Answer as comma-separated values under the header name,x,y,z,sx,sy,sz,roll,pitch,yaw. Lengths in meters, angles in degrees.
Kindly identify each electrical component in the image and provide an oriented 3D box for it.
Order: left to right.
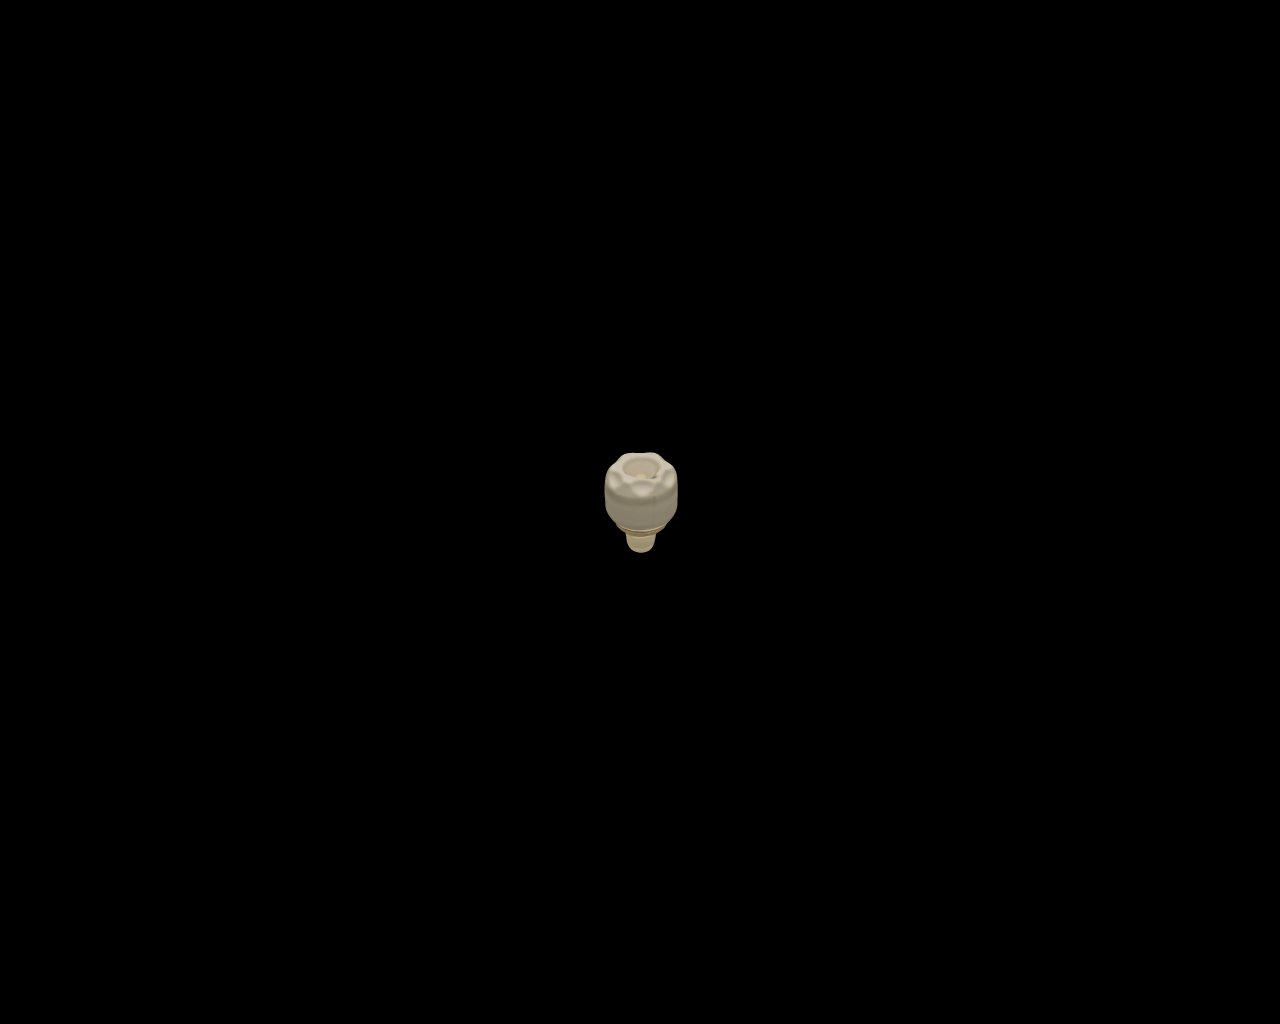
name,x,y,z,sx,sy,sz,roll,pitch,yaw
electrical component,0.001,-0.003,0.650,0.043,0.062,0.043,0,35,0
